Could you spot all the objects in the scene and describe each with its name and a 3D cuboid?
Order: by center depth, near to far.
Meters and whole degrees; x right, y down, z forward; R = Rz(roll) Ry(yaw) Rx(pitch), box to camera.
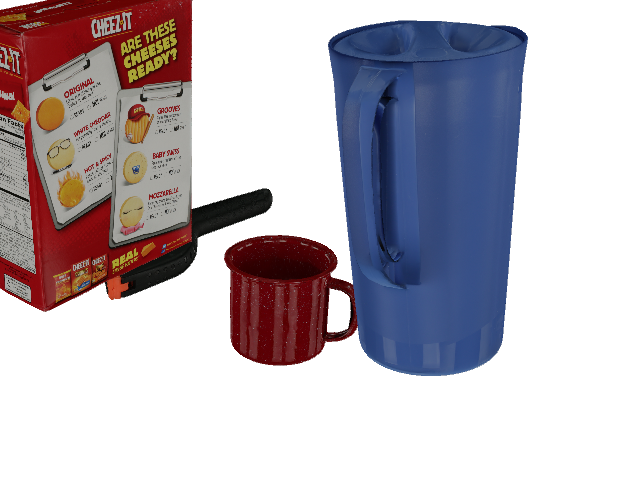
[{"bbox_3d":[0.071,-0.027,0.751,0.149,0.243,0.145,-9,23,-14],"label":"pitcher"},{"bbox_3d":[-0.176,-0.076,0.816,0.072,0.214,0.163,20,31,32],"label":"cracker box"},{"bbox_3d":[-0.022,0.052,0.885,0.117,0.081,0.093,8,24,12],"label":"mug"},{"bbox_3d":[-0.164,-0.018,1.058,0.165,0.036,0.209,21,40,17],"label":"clamp"}]
